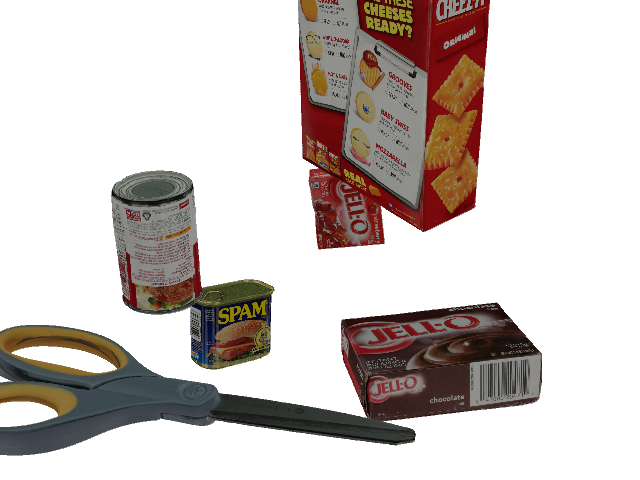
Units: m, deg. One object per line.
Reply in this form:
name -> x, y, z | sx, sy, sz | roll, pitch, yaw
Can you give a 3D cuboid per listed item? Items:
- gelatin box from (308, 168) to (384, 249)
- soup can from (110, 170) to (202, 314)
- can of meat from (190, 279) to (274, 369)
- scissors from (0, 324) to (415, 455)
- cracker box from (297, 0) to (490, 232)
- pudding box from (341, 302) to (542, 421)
gelatin box -> 0.029, -0.036, 1.145 | 0.073, 0.089, 0.030 | -5, 29, 5
soup can -> -0.136, 0.001, 0.887 | 0.068, 0.102, 0.068 | -1, 25, 0
can of meat -> -0.105, 0.099, 1.261 | 0.101, 0.084, 0.058 | -10, 19, -37
scissors -> -0.070, 0.077, 0.455 | 0.202, 0.016, 0.096 | 14, 29, 24
cracker box -> 0.057, -0.138, 0.877 | 0.072, 0.214, 0.164 | -24, 40, -31
pudding box -> 0.075, 0.076, 0.688 | 0.113, 0.039, 0.090 | -4, 19, -8
